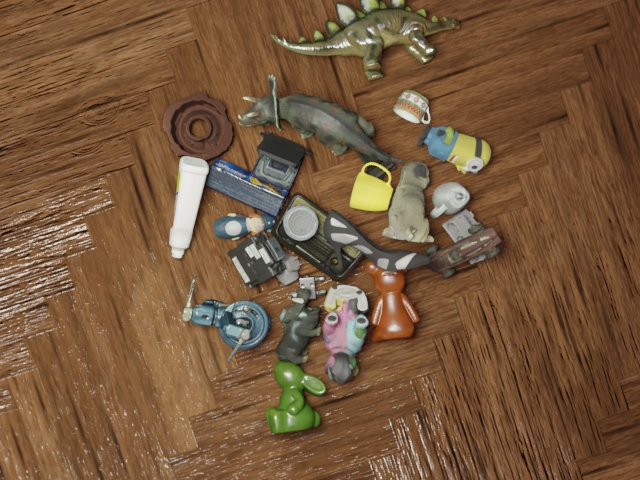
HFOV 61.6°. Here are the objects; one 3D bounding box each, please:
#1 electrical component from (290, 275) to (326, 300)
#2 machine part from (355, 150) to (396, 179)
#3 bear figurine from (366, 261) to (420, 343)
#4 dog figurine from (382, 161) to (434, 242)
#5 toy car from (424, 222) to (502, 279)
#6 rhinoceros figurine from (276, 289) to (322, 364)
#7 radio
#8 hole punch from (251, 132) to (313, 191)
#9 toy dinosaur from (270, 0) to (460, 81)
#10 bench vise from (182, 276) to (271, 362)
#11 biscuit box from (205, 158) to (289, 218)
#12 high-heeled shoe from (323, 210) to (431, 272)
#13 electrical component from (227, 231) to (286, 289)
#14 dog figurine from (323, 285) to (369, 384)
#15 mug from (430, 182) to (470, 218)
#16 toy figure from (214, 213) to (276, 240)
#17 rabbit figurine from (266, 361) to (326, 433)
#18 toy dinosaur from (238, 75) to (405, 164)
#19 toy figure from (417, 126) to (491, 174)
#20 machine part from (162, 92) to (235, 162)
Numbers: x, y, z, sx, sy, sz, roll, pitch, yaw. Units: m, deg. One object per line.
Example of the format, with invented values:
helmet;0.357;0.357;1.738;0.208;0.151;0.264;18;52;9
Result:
electrical component;-0.032;0.120;1.371;0.094;0.021;0.063;-6;91;2
machine part;0.123;-0.215;1.354;0.084;0.039;0.139;-36;92;7
bear figurine;0.175;0.151;1.338;0.120;0.132;0.196;-9;73;0
dog figurine;0.221;-0.096;1.293;0.121;0.172;0.190;6;99;-10
toy car;0.341;0.029;1.298;0.202;0.053;0.089;-31;92;45
rhinoceros figurine;-0.054;0.214;1.340;0.112;0.073;0.190;18;99;-1
radio;-0.003;-0.004;1.342;0.229;0.073;0.131;35;91;0
hole punch;-0.102;-0.195;1.331;0.142;0.116;0.092;20;128;2
toy dinosaur;0.122;-0.499;1.318;0.472;0.105;0.198;-15;84;-8
bench vise;-0.216;0.194;1.279;0.223;0.241;0.128;23;88;-16
biscuit box;-0.183;-0.131;1.340;0.203;0.059;0.062;25;118;0
high-heeled shoe;0.132;-0.004;1.258;0.249;0.086;0.145;-2;101;10
electrical component;-0.149;0.046;1.324;0.134;0.058;0.115;-28;94;38
dog figurine;0.059;0.245;1.339;0.109;0.192;0.219;4;125;1
mug;0.316;-0.098;1.319;0.109;0.107;0.081;-38;89;-1
toy figure;-0.187;-0.036;1.355;0.155;0.058;0.064;-8;130;0
rabbit figurine;-0.062;0.382;1.336;0.159;0.121;0.170;-7;76;-3
toy dinosaur;0.003;-0.277;1.258;0.405;0.192;0.131;21;99;18
toy figure;0.335;-0.231;1.329;0.180;0.082;0.089;27;94;2
machine part;-0.302;-0.278;1.349;0.179;0.056;0.179;0;92;0
